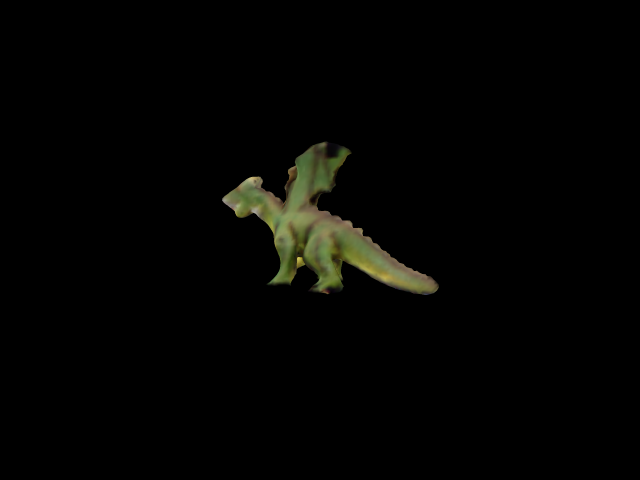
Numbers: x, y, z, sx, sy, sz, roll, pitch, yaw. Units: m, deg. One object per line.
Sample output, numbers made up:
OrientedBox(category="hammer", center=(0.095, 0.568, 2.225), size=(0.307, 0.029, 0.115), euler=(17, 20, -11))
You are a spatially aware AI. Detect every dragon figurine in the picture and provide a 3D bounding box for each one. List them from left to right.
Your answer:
OrientedBox(category="dragon figurine", center=(0.003, -0.043, 0.850), size=(0.410, 0.243, 0.122), euler=(1, 1, 32))
